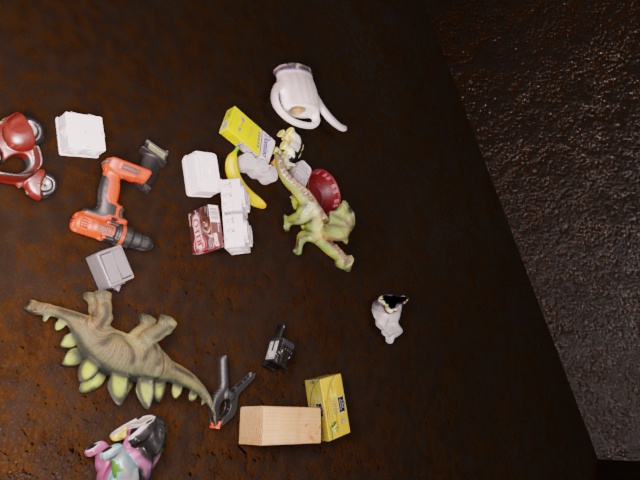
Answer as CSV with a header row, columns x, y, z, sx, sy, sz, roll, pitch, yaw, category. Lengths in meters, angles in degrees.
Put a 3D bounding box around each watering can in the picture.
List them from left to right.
x,y,z,sx,sy,sz,roll,pitch,yaw,category
-0.043,-0.480,1.764,0.348,0.103,0.226,0,75,-48,watering can

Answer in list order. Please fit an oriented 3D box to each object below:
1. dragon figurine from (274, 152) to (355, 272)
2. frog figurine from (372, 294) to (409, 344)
x,y,z,sx,sy,sz,roll,pitch,yaw,category
0.005,-0.077,1.539,0.124,0.242,0.404,-41,121,-48,dragon figurine
0.240,0.275,1.816,0.140,0.123,0.156,-47,148,-55,frog figurine
